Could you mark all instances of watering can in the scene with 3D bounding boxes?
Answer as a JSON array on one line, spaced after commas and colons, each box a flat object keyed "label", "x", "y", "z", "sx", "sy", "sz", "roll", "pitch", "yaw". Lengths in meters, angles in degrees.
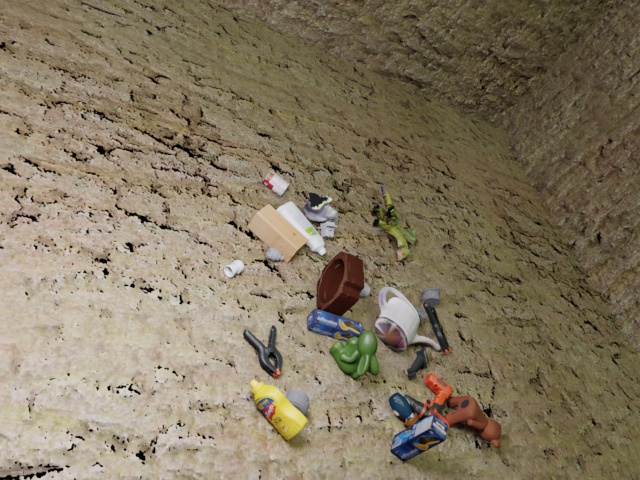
[{"label": "watering can", "x": 0.328, "y": 0.339, "z": 1.955, "sx": 0.347, "sy": 0.102, "sz": 0.228, "roll": 51, "pitch": 41, "yaw": -4}]

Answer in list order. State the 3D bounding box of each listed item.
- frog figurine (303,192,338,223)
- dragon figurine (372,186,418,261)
[{"label": "frog figurine", "x": 0.007, "y": -0.108, "z": 2.150, "sx": 0.137, "sy": 0.156, "sz": 0.125, "roll": 1, "pitch": 49, "yaw": 20}, {"label": "dragon figurine", "x": 0.369, "y": -0.072, "z": 2.433, "sx": 0.240, "sy": 0.120, "sz": 0.421, "roll": 41, "pitch": 36, "yaw": -26}]
